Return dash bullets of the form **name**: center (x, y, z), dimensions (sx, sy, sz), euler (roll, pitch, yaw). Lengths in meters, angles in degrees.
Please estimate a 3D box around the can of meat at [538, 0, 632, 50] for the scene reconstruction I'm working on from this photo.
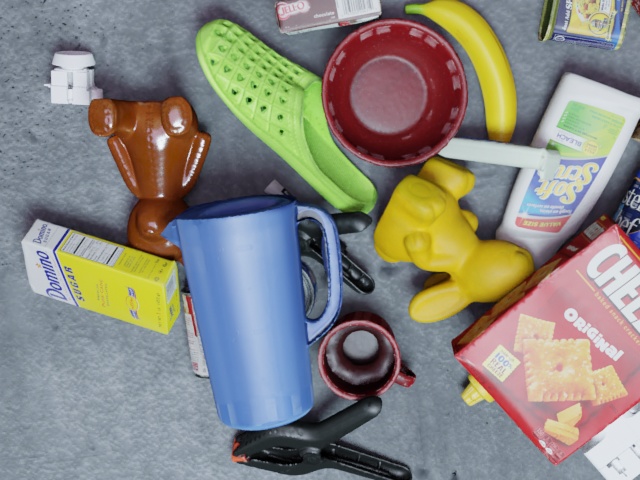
- **can of meat**: center (0.290, -0.261, 1.159), dimensions (0.084, 0.057, 0.102), euler (9, 100, 0)

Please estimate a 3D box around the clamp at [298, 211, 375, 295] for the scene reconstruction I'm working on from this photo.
- **clamp**: center (-0.008, 0.001, 1.209), dimensions (0.172, 0.039, 0.120), euler (17, 134, 32)

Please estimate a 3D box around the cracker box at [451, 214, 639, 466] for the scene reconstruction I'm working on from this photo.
- **cracker box**: center (0.269, 0.105, 1.106), dimensions (0.214, 0.072, 0.164), euler (-41, 95, 11)

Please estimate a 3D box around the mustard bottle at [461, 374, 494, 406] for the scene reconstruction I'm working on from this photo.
- **mustard bottle**: center (0.239, 0.123, 1.221), dimensions (0.192, 0.058, 0.096), euler (-41, 96, 9)

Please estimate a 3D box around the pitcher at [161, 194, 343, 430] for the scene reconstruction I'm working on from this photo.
- **pitcher**: center (-0.064, 0.074, 1.150), dimensions (0.149, 0.144, 0.243), euler (4, 107, 47)

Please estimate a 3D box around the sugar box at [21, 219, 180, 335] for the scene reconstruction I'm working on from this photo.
- **sugar box**: center (-0.249, 0.043, 1.218), dimensions (0.176, 0.048, 0.093), euler (14, 138, 9)

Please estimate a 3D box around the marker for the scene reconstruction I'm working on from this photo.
- **marker**: center (-0.015, -0.023, 1.236), dimensions (0.121, 0.020, 0.020), euler (43, 99, -3)

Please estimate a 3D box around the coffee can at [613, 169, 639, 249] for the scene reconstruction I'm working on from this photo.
- **coffee can**: center (0.372, -0.010, 1.168), dimensions (0.103, 0.103, 0.140), euler (26, 100, 0)

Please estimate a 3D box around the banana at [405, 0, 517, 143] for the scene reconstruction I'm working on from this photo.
- **banana**: center (0.175, -0.196, 1.190), dimensions (0.070, 0.037, 0.198), euler (-31, 94, 31)

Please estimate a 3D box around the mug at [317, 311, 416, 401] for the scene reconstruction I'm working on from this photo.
- **mug**: center (0.057, 0.134, 1.224), dimensions (0.117, 0.081, 0.093), euler (25, 100, 0)

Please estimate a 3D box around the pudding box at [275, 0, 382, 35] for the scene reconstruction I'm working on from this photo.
- **pudding box**: center (0.011, -0.251, 1.164), dimensions (0.113, 0.090, 0.039), euler (-8, 100, 5)

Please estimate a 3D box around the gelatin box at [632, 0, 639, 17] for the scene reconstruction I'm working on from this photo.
- **gelatin box**: center (0.368, -0.239, 1.139), dimensions (0.030, 0.089, 0.073), euler (-35, 95, 8)

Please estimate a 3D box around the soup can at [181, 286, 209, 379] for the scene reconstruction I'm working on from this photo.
- **soup can**: center (-0.121, 0.103, 1.239), dimensions (0.068, 0.068, 0.102), euler (-7, 99, 5)

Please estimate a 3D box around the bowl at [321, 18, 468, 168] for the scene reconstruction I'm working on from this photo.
- **bowl**: center (0.080, -0.162, 1.184), dimensions (0.162, 0.055, 0.162), euler (0, 95, -4)

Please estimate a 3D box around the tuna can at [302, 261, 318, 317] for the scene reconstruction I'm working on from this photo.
- **tuna can**: center (-0.046, 0.061, 1.244), dimensions (0.086, 0.033, 0.086), euler (1, 99, 4)

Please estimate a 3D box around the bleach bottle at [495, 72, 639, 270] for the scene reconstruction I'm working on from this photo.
- **bleach bottle**: center (0.269, -0.053, 1.189), dimensions (0.102, 0.068, 0.251), euler (22, 102, 7)

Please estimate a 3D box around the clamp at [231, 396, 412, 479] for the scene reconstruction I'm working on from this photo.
- **clamp**: center (-0.005, 0.233, 1.237), dimensions (0.210, 0.036, 0.164), euler (-1, 135, 12)

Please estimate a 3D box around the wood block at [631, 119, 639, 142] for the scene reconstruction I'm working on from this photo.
- **wood block**: center (0.455, -0.105, 1.154), dimensions (0.206, 0.090, 0.091), euler (26, 99, 0)
